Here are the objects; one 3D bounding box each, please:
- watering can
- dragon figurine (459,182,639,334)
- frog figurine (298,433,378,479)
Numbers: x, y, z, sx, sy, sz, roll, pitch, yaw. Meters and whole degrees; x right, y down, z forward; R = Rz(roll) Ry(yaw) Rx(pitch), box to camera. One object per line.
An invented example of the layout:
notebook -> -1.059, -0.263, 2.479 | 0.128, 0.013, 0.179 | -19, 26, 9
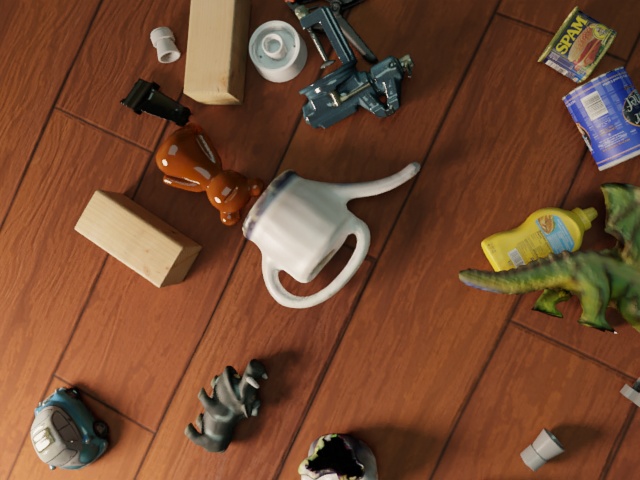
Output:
watering can -> 0.003, -0.047, 0.927 | 0.225, 0.104, 0.347 | 38, 94, 10
dragon figurine -> 0.450, 0.024, 0.829 | 0.410, 0.122, 0.243 | 19, 90, -5
frog figurine -> 0.037, 0.428, 0.915 | 0.137, 0.125, 0.156 | -13, 122, 1
